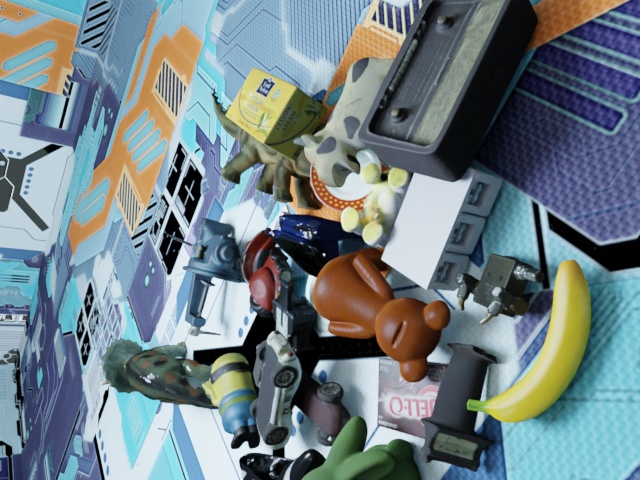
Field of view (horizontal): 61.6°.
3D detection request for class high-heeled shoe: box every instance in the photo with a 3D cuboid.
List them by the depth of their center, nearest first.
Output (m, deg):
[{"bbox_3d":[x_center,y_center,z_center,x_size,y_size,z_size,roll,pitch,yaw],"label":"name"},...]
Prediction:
[{"bbox_3d":[-0.066,0.346,0.841,0.145,0.086,0.248,43,136,28],"label":"high-heeled shoe"}]

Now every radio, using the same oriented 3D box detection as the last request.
[{"bbox_3d":[0.148,-0.190,0.637,0.131,0.073,0.229,20,79,46],"label":"radio"}]

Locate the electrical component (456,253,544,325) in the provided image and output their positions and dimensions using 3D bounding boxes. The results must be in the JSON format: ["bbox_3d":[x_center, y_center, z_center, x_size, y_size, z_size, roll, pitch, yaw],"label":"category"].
[{"bbox_3d":[0.193,0.053,0.594,0.102,0.045,0.078,-131,59,-73],"label":"electrical component"}]

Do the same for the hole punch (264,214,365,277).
[{"bbox_3d":[-0.002,-0.002,0.818,0.092,0.115,0.142,-55,36,-11],"label":"hole punch"}]

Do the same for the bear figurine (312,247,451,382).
[{"bbox_3d":[0.089,0.091,0.708,0.196,0.132,0.120,23,103,34],"label":"bear figurine"}]

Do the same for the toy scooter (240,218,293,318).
[{"bbox_3d":[-0.089,0.040,0.962,0.135,0.075,0.184,-58,38,27],"label":"toy scooter"}]

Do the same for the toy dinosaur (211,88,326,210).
[{"bbox_3d":[-0.092,-0.183,0.986,0.472,0.105,0.198,26,95,40],"label":"toy dinosaur"}]

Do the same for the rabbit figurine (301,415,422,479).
[{"bbox_3d":[0.045,0.308,0.653,0.121,0.170,0.159,36,112,49],"label":"rabbit figurine"}]

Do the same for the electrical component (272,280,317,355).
[{"bbox_3d":[-0.044,0.120,0.884,0.075,0.048,0.119,26,120,52],"label":"electrical component"}]

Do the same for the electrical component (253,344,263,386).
[{"bbox_3d":[-0.104,0.233,0.974,0.094,0.021,0.063,-124,45,-61],"label":"electrical component"}]

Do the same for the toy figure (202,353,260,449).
[{"bbox_3d":[-0.150,0.289,0.987,0.089,0.082,0.180,-48,38,12],"label":"toy figure"}]

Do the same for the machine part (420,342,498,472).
[{"bbox_3d":[0.162,0.188,0.614,0.039,0.084,0.139,143,141,-80],"label":"machine part"}]

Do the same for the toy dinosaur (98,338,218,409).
[{"bbox_3d":[-0.349,0.291,1.154,0.405,0.192,0.131,-3,83,53],"label":"toy dinosaur"}]

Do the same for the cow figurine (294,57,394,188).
[{"bbox_3d":[0.046,-0.168,0.769,0.127,0.085,0.195,21,88,30],"label":"cow figurine"}]

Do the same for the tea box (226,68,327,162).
[{"bbox_3d":[-0.074,-0.201,0.845,0.098,0.068,0.170,-59,37,7],"label":"tea box"}]

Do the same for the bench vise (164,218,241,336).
[{"bbox_3d":[-0.240,0.075,1.114,0.224,0.129,0.240,6,81,52],"label":"bench vise"}]

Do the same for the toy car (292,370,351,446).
[{"bbox_3d":[-0.020,0.239,0.848,0.202,0.053,0.089,22,119,55],"label":"toy car"}]

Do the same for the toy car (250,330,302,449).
[{"bbox_3d":[-0.066,0.231,0.822,0.074,0.056,0.201,46,133,52],"label":"toy car"}]

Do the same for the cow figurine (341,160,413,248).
[{"bbox_3d":[0.101,-0.071,0.733,0.068,0.098,0.167,26,93,31],"label":"cow figurine"}]
